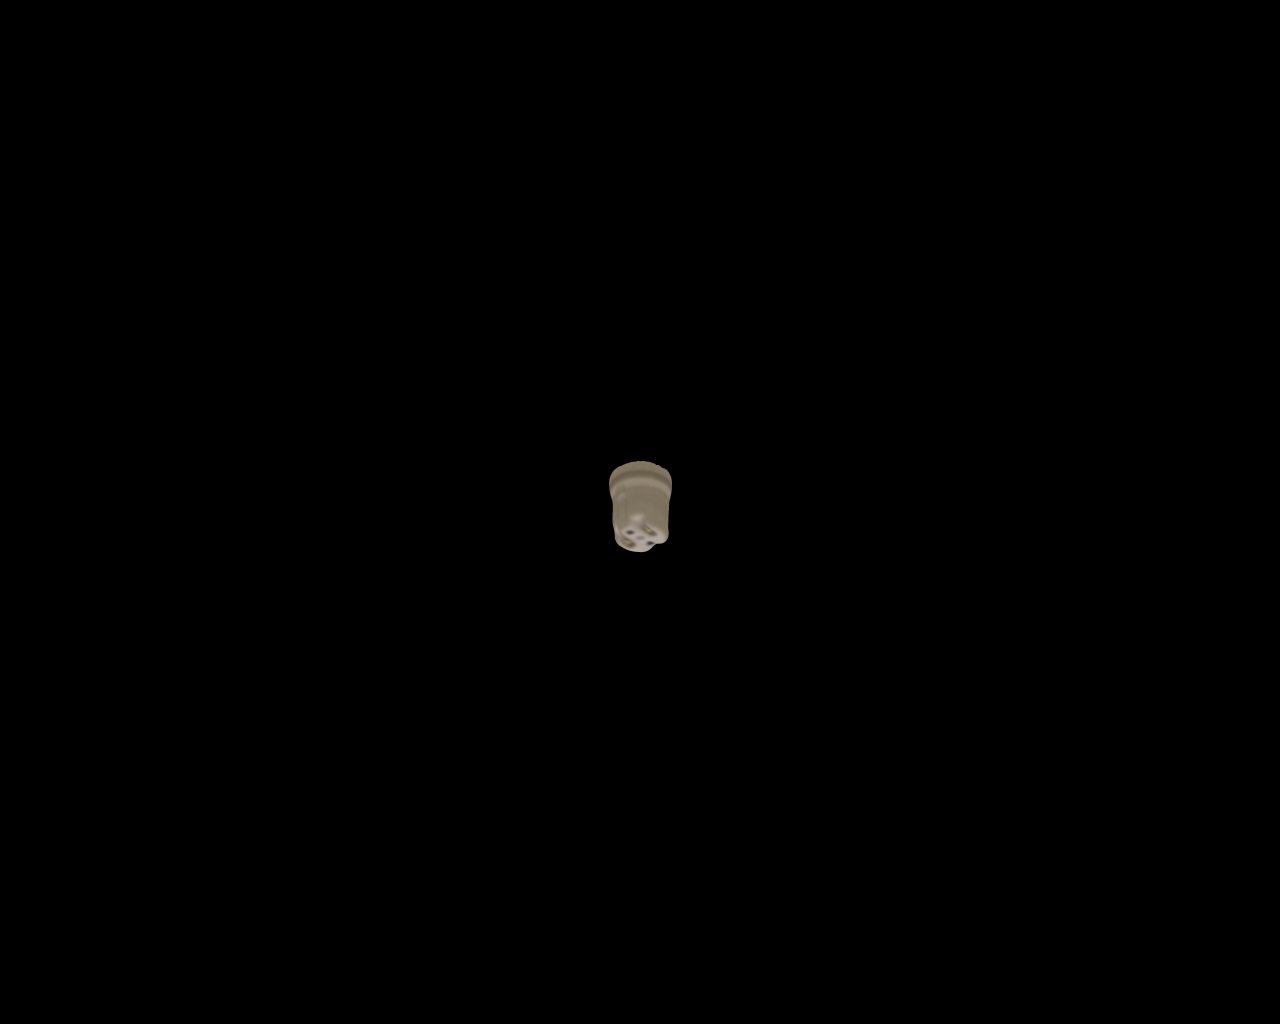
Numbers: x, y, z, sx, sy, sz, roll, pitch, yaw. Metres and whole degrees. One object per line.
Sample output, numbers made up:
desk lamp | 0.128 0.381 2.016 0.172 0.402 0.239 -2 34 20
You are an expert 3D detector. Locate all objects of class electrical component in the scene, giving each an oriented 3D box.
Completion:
electrical component | 0.001 -0.003 0.650 0.040 0.046 0.040 0 -33 0
